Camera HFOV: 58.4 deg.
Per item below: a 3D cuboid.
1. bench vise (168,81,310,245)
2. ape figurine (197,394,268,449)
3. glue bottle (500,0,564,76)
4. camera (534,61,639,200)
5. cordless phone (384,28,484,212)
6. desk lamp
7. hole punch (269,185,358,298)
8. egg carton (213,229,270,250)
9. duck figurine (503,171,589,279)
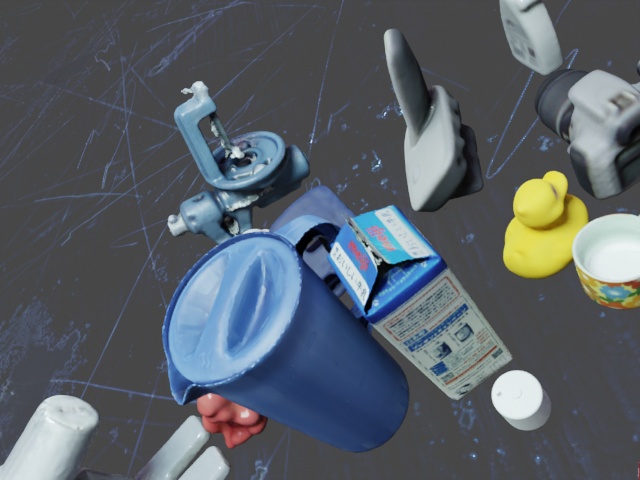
[{"bbox_3d":[-0.134,-0.091,0.774,0.121,0.220,0.207,25,75,44],"label":"bench vise"},{"bbox_3d":[-0.102,0.187,0.635,0.077,0.092,0.076,7,63,39],"label":"ape figurine"},{"bbox_3d":[0.238,-0.276,0.675,0.037,0.174,0.078,-37,44,8],"label":"glue bottle"},{"bbox_3d":[0.295,-0.139,0.584,0.143,0.101,0.136,-37,44,7],"label":"camera"},{"bbox_3d":[0.111,-0.134,0.653,0.094,0.186,0.147,-21,48,22],"label":"cordless phone"},{"bbox_3d":[-0.241,0.257,0.595,0.203,0.214,0.117,-49,44,-5],"label":"desk lamp"},{"bbox_3d":[0.006,0.002,0.695,0.108,0.091,0.100,-44,44,0],"label":"hole punch"},{"bbox_3d":[-0.098,0.059,0.745,0.107,0.070,0.150,-25,47,19],"label":"egg carton"},{"bbox_3d":[0.215,-0.019,0.563,0.077,0.086,0.105,27,77,45],"label":"duck figurine"}]
